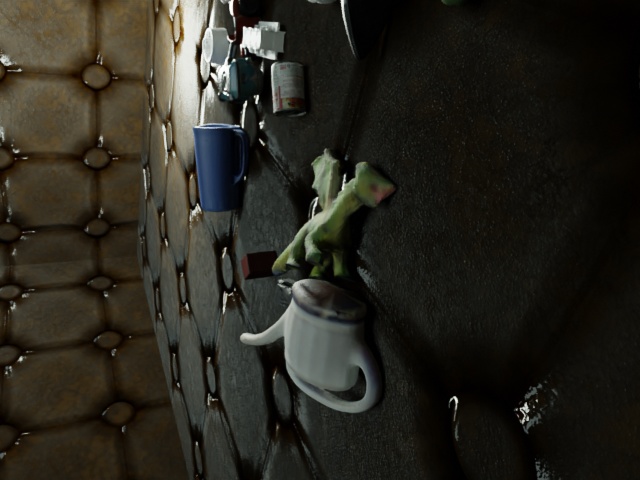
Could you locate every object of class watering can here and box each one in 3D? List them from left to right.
[{"bbox_3d":[-0.027,0.174,0.948,0.350,0.105,0.221,21,111,37],"label":"watering can"}]

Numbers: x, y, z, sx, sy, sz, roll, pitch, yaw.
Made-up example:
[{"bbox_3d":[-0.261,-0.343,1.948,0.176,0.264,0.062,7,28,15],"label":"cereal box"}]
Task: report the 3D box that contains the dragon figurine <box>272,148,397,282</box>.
[{"bbox_3d":[0.003,-0.049,0.964,0.408,0.121,0.245,-7,69,61],"label":"dragon figurine"}]
